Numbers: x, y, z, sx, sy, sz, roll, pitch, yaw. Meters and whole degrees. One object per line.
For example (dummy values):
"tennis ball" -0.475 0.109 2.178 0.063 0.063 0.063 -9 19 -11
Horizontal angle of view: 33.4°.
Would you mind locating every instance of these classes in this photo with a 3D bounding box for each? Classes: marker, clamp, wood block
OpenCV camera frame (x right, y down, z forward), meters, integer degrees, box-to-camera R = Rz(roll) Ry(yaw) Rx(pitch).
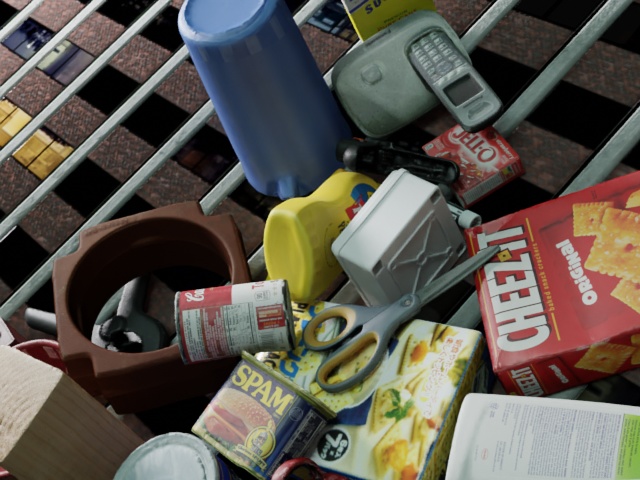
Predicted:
"marker" 0.116 -0.039 1.102 0.020 0.020 0.121 -48 48 -12
"clamp" -0.231 0.105 1.163 0.164 0.036 0.210 -28 49 -2
"clamp" 0.073 -0.084 1.111 0.171 0.120 0.039 -120 45 -77
"wood block" -0.230 0.194 0.979 0.091 0.206 0.090 16 64 36

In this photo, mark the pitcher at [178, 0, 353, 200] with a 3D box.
"pitcher" -0.059 -0.174 1.149 0.145 0.242 0.149 -43 52 -13

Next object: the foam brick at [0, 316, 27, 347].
"foam brick" -0.368 0.137 1.206 0.078 0.051 0.053 -42 46 -6

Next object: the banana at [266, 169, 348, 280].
"banana" -0.017 0.011 1.109 0.070 0.037 0.197 -41 18 54

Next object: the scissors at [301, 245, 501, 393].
"scissors" 0.063 0.056 0.968 0.201 0.016 0.096 -44 46 -11

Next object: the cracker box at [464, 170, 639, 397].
"cracker box" 0.247 0.033 0.938 0.214 0.072 0.164 -19 48 16

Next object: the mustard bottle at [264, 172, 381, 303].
"mustard bottle" 0.021 -0.015 1.064 0.058 0.096 0.191 6 24 33

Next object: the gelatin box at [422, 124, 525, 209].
"gelatin box" 0.158 -0.085 1.107 0.073 0.030 0.089 -32 47 2

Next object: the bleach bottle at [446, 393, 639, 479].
"bleach bottle" 0.232 0.179 0.838 0.251 0.068 0.102 1 57 27

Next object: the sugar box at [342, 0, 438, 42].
"sugar box" 0.076 -0.265 1.193 0.093 0.176 0.048 -28 47 6

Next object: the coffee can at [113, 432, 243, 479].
"coffee can" -0.102 0.242 0.916 0.103 0.140 0.103 -15 49 18

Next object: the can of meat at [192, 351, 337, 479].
"can of meat" -0.050 0.157 0.922 0.102 0.057 0.084 27 77 40

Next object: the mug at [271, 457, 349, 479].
"mug" -0.007 0.235 0.880 0.093 0.117 0.081 -13 10 43

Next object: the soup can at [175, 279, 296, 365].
"soup can" -0.077 0.075 0.976 0.102 0.068 0.068 -7 50 2

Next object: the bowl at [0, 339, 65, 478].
"bowl" -0.308 0.188 1.131 0.162 0.055 0.162 -15 49 18
